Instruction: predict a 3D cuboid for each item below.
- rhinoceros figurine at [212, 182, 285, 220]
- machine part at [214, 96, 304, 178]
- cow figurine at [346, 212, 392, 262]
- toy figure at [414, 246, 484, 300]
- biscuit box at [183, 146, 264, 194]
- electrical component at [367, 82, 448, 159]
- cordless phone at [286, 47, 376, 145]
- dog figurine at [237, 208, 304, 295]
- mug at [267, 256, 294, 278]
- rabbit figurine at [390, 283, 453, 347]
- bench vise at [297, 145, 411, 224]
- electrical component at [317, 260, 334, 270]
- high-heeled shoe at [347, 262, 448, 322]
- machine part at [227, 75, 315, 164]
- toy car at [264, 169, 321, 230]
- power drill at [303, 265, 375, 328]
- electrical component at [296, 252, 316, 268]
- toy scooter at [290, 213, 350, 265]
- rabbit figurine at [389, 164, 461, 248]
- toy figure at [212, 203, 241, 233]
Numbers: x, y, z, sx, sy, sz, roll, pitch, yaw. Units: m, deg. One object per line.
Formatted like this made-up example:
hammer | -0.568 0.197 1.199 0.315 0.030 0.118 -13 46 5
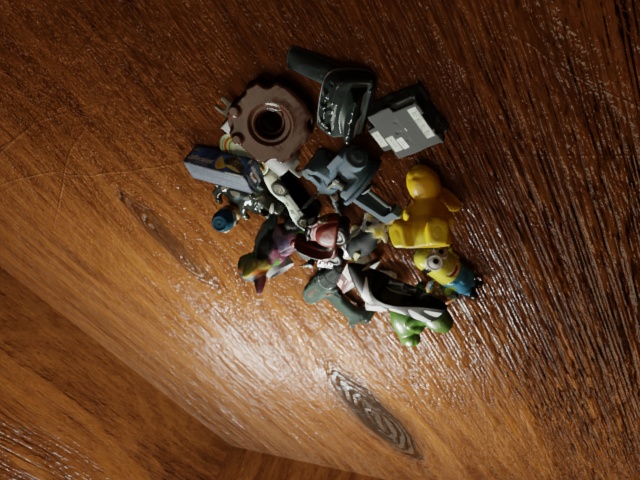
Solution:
rhinoceros figurine | -0.178 -0.115 1.361 0.190 0.073 0.112 26 135 3
machine part | -0.129 -0.220 1.179 0.243 0.079 0.079 39 143 -19
cow figurine | 0.117 -0.011 1.278 0.068 0.098 0.167 32 150 -8
toy figure | 0.305 0.076 1.290 0.180 0.082 0.089 36 142 -19
biscuit box | -0.235 -0.172 1.294 0.203 0.059 0.062 17 151 30
electrical component | 0.157 -0.221 1.017 0.134 0.058 0.114 -13 128 42
cordless phone | 0.008 -0.281 1.032 0.184 0.089 0.146 30 147 14
dog figurine | -0.115 0.031 1.376 0.192 0.219 0.108 -1 140 34
mug | -0.129 0.041 1.516 0.081 0.109 0.107 -34 83 21
rabbit figurine | 0.278 0.194 1.434 0.170 0.121 0.159 -7 115 53
bench vise | 0.081 -0.107 1.164 0.240 0.129 0.223 37 147 -8
electrical component | 0.018 0.038 1.419 0.048 0.075 0.119 8 139 5
high-heeled shoe | 0.189 0.122 1.310 0.248 0.086 0.145 37 148 -19
machine part | -0.099 -0.241 1.091 0.179 0.056 0.179 0 119 0
toy car | -0.062 -0.102 1.293 0.056 0.073 0.201 -9 133 35
power drill | 0.062 0.165 1.560 0.207 0.086 0.232 34 146 -18
electrical component | -0.042 0.035 1.485 0.078 0.045 0.102 -11 132 42
toy scooter | -0.003 -0.004 1.278 0.135 0.075 0.183 12 145 2
rabbit figurine | 0.227 -0.070 1.104 0.122 0.173 0.162 -11 175 42
toy figure | -0.243 -0.059 1.421 0.058 0.154 0.064 25 107 1
